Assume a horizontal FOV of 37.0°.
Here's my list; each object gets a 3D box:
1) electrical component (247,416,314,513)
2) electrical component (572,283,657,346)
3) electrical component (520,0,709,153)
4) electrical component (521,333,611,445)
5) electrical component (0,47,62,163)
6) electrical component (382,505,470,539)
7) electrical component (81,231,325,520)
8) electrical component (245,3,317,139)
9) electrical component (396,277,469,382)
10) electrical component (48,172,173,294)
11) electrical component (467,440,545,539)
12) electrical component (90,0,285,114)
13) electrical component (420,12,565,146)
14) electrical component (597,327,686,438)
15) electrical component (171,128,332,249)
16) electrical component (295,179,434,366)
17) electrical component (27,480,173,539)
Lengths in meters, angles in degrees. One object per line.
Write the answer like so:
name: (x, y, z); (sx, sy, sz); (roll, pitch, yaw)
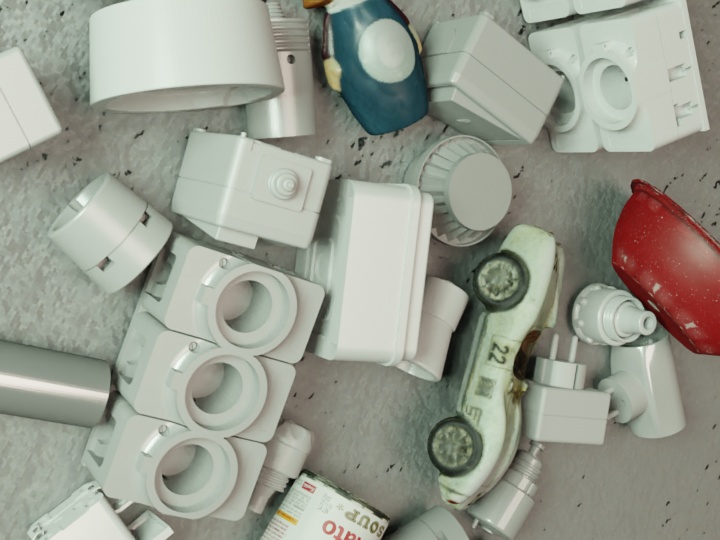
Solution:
electrical component: (-0.055, 0.125, 0.688); (0.035, 0.035, 0.061); (29, 83, -29)
electrical component: (0.194, 0.036, 0.807); (0.048, 0.062, 0.048); (-3, 97, -30)
electrical component: (0.164, -0.177, 0.743); (0.060, 0.105, 0.186); (-23, 106, -26)
electrical component: (0.146, 0.085, 0.793); (0.066, 0.047, 0.076); (8, 91, -30)
electrical component: (-0.207, -0.075, 0.552); (0.076, 0.083, 0.047); (-32, 110, -24)
electrical component: (0.046, 0.198, 0.744); (0.047, 0.055, 0.055); (-23, 106, -22)
electrical component: (-0.092, 0.063, 0.635); (0.089, 0.062, 0.150); (19, 92, -30)
electrical component: (-0.051, -0.122, 0.661); (0.043, 0.043, 0.081); (-9, 99, -29)
electrical component: (0.048, 0.038, 0.736); (0.044, 0.044, 0.065); (34, 74, -28)
electrical component: (-0.143, -0.022, 0.612); (0.047, 0.055, 0.055); (45, 73, -22)
electrical component: (0.110, 0.160, 0.784); (0.040, 0.040, 0.078); (40, 75, -27)
electrical component: (-0.098, -0.125, 0.599); (0.108, 0.108, 0.060); (-7, 93, -29)
electrical component: (0.087, -0.120, 0.730); (0.096, 0.062, 0.061); (32, 79, -29)
electrical component: (0.212, 0.094, 0.834); (0.079, 0.043, 0.077); (-22, 105, -26)
electrical component: (-0.063, -0.044, 0.631); (0.062, 0.096, 0.061); (15, 91, -31)
electrical component: (0.000, 0.000, 0.683); (0.057, 0.078, 0.113); (5, 92, -28)
electrical component: (-0.156, 0.163, 0.630); (0.081, 0.042, 0.063); (-38, 108, -22)
